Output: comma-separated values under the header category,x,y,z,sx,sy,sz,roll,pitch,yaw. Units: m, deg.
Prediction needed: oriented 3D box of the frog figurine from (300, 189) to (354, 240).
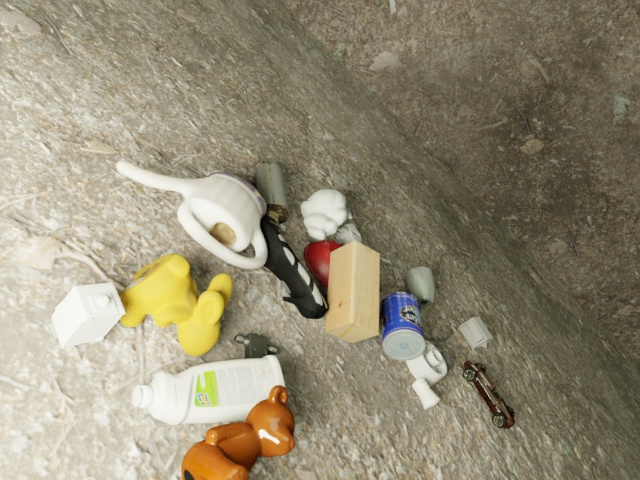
category,x,y,z,sx,sy,sz,roll,pitch,yaw
frog figurine,0.004,-0.070,1.388,0.138,0.120,0.162,21,29,24

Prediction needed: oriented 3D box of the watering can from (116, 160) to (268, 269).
category,x,y,z,sx,sy,sz,roll,pitch,yaw
watering can,-0.237,-0.080,1.077,0.345,0.102,0.229,41,28,-12
